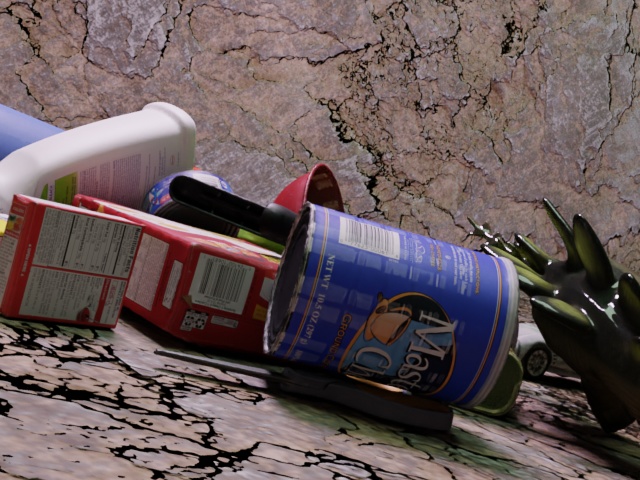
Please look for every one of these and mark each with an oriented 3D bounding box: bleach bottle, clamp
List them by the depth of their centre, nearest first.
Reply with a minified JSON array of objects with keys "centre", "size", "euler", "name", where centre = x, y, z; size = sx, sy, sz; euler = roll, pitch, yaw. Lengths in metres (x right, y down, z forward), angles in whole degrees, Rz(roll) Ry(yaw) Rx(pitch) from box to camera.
[{"centre":[-0.006,0.001,0.865],"size":[0.209,0.036,0.165],"euler":[23,-1,-28],"name":"clamp"},{"centre":[-0.219,-0.050,0.910],"size":[0.068,0.103,0.250],"euler":[26,29,33],"name":"bleach bottle"}]

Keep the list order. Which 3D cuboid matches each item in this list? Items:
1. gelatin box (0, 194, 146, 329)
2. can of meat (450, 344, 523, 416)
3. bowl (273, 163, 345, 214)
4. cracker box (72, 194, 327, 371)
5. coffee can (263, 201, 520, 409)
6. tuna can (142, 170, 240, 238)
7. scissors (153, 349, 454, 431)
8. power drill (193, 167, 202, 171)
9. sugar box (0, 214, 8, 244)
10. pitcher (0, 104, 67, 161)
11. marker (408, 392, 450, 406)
[{"centre":[-0.162,0.015,0.683],"size":[0.030,0.073,0.089],"euler":[18,3,41],"name":"gelatin box"},{"centre":[0.106,0.097,0.846],"size":[0.102,0.057,0.084],"euler":[16,6,1],"name":"can of meat"},{"centre":[-0.017,0.000,1.148],"size":[0.055,0.162,0.162],"euler":[-3,-3,17],"name":"bowl"},{"centre":[-0.088,0.032,0.829],"size":[0.163,0.072,0.214],"euler":[17,1,-36],"name":"cracker box"},{"centre":[0.044,0.043,0.694],"size":[0.140,0.103,0.103],"euler":[16,3,-9],"name":"coffee can"},{"centre":[-0.115,-0.021,0.950],"size":[0.086,0.086,0.034],"euler":[15,39,-34],"name":"tuna can"},{"centre":[-0.011,0.090,0.695],"size":[0.201,0.016,0.096],"euler":[16,1,-10],"name":"scissors"},{"centre":[-0.143,-0.017,1.083],"size":[0.184,0.057,0.188],"euler":[19,23,-41],"name":"power drill"},{"centre":[-0.247,0.001,0.743],"size":[0.093,0.048,0.176],"euler":[17,4,21],"name":"sugar box"},{"centre":[-0.314,-0.063,0.963],"size":[0.242,0.149,0.145],"euler":[18,-15,-37],"name":"pitcher"},{"centre":[0.050,0.101,0.799],"size":[0.020,0.020,0.121],"euler":[14,4,-44],"name":"marker"}]
